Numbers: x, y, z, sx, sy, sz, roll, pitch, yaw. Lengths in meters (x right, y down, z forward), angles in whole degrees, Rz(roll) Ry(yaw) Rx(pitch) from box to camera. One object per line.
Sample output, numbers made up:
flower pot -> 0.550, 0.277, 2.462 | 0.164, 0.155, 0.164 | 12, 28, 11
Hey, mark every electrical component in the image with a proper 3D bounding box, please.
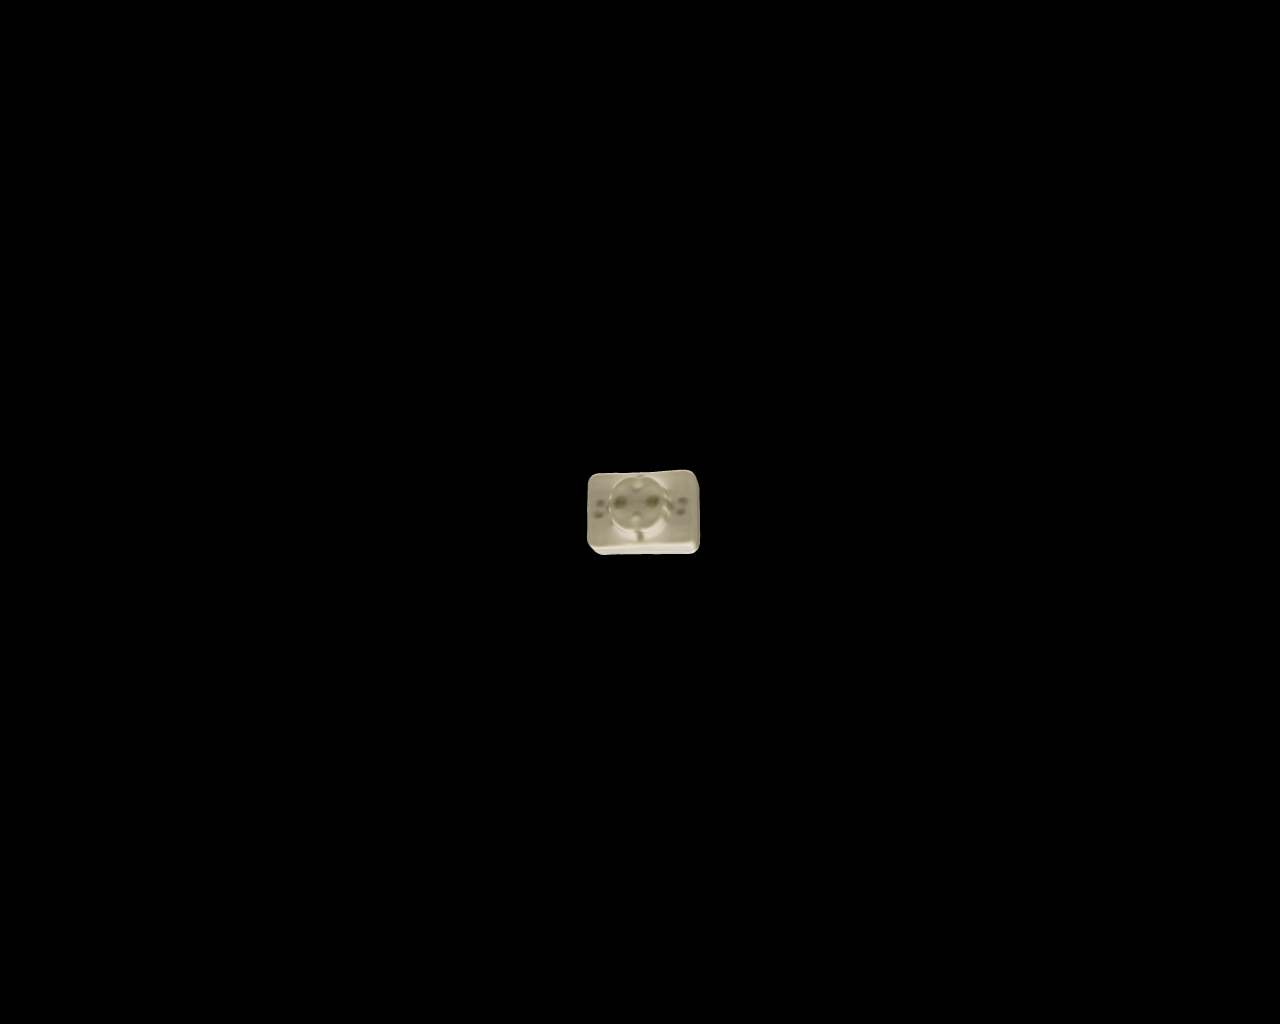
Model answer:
electrical component -> 0.001, -0.003, 0.650 | 0.066, 0.047, 0.076 | -1, -11, 7
